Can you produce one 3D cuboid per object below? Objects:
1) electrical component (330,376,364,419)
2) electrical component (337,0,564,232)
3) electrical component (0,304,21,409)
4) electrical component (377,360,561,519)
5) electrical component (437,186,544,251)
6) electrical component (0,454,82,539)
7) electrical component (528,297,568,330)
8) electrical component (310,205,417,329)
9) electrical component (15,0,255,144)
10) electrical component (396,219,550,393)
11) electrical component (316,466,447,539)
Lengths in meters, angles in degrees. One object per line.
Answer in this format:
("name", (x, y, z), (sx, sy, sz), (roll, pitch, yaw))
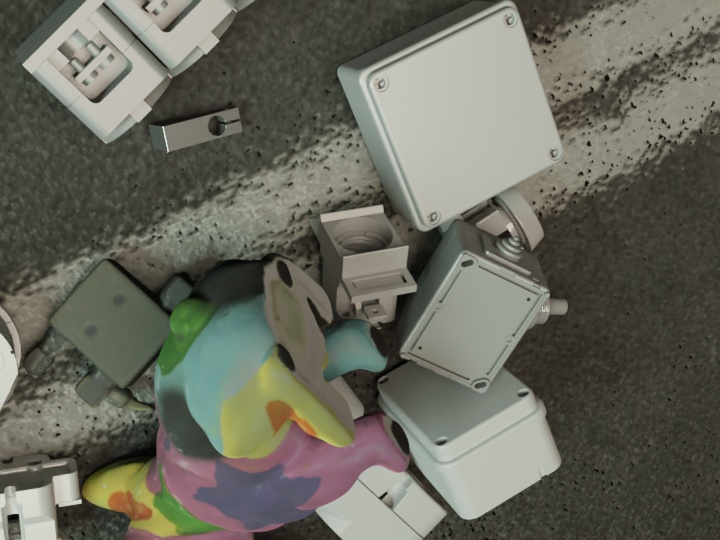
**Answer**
("electrical component", (-0.037, 0.071, 0.690), (0.043, 0.043, 0.081), (-38, 114, -7))
("electrical component", (0.058, -0.097, 0.670), (0.109, 0.056, 0.108), (-28, 113, -11))
("electrical component", (-0.233, 0.052, 0.608), (0.080, 0.051, 0.080), (-6, 107, -19))
("electrical component", (0.068, 0.098, 0.699), (0.078, 0.113, 0.057), (-29, 116, -11))
("electrical component", (0.087, -0.024, 0.708), (0.055, 0.048, 0.066), (-33, 114, 0))
("electrical component", (-0.207, 0.149, 0.643), (0.078, 0.058, 0.057), (-6, 104, -18))
("electrical component", (0.114, 0.024, 0.738), (0.061, 0.035, 0.035), (2, 104, -23))
("electrical component", (0.000, 0.000, 0.671), (0.042, 0.081, 0.063), (-9, 131, -17))
("electrical component", (-0.107, -0.144, 0.577), (0.150, 0.089, 0.061), (-46, 115, -3))
("electrical component", (0.071, 0.015, 0.664), (0.062, 0.061, 0.096), (25, 113, -12))
("electrical component", (0.004, 0.149, 0.722), (0.059, 0.054, 0.095), (-45, 115, -3))
